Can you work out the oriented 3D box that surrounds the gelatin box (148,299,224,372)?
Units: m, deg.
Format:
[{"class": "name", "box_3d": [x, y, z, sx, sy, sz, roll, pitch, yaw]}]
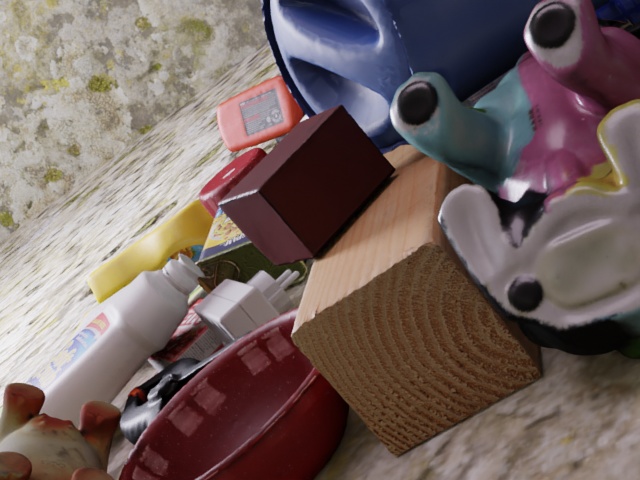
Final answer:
[{"class": "gelatin box", "box_3d": [-0.105, 0.083, 0.900, 0.073, 0.030, 0.089, -44, 16, -20]}]

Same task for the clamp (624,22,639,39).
[{"class": "clamp", "box_3d": [0.284, -0.153, 0.624, 0.209, 0.036, 0.165, -38, 26, -29]}]

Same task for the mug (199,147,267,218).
[{"class": "mug", "box_3d": [-0.071, -0.036, 1.068, 0.093, 0.081, 0.117, -46, 16, -23]}]

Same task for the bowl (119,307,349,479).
[{"class": "bowl", "box_3d": [-0.037, 0.109, 0.610, 0.162, 0.055, 0.162, -36, 15, 11]}]

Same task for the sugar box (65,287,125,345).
[{"class": "sugar box", "box_3d": [-0.221, 0.115, 1.059, 0.093, 0.048, 0.176, -32, 20, 25]}]

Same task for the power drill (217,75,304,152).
[{"class": "power drill", "box_3d": [-0.020, -0.132, 1.132, 0.185, 0.057, 0.187, -20, -3, 38]}]

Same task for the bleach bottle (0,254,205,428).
[{"class": "bleach bottle", "box_3d": [-0.190, 0.108, 0.887, 0.251, 0.068, 0.102, -47, 17, 7]}]

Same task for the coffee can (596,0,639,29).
[{"class": "coffee can", "box_3d": [0.211, -0.184, 0.787, 0.141, 0.102, 0.102, -27, 19, 39]}]

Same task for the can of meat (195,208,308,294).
[{"class": "can of meat", "box_3d": [-0.052, -0.002, 0.916, 0.102, 0.057, 0.084, -21, 37, 33]}]

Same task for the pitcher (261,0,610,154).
[{"class": "pitcher", "box_3d": [0.086, -0.168, 0.658, 0.242, 0.149, 0.145, -32, 22, -27]}]

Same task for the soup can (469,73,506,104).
[{"class": "soup can", "box_3d": [0.127, -0.107, 0.763, 0.068, 0.102, 0.068, -36, 14, 11]}]

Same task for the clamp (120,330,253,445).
[{"class": "clamp", "box_3d": [-0.108, 0.124, 0.774, 0.120, 0.039, 0.172, -44, 9, -35]}]

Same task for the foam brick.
[{"class": "foam brick", "box_3d": [-0.007, -0.030, 0.606, 0.078, 0.051, 0.053, -47, 16, -25]}]

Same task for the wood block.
[{"class": "wood block", "box_3d": [0.058, 0.012, 0.602, 0.091, 0.090, 0.206, -34, 16, 21]}]

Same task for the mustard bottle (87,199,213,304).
[{"class": "mustard bottle", "box_3d": [-0.155, 0.008, 1.160, 0.192, 0.058, 0.096, -34, -16, 15]}]
